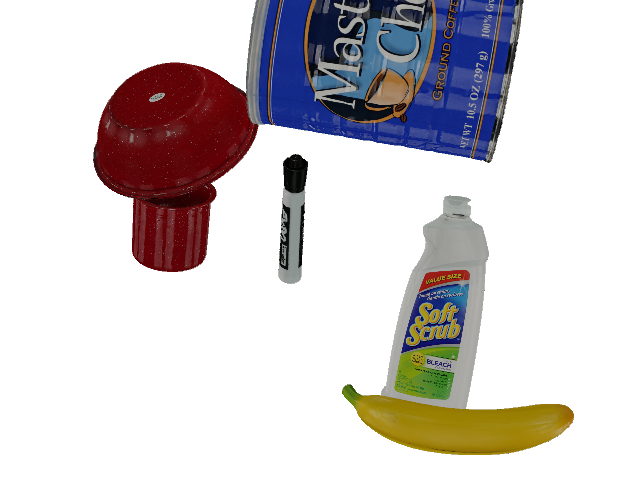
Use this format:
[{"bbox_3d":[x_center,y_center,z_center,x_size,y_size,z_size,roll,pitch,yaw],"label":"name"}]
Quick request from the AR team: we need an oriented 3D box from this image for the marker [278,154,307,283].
[{"bbox_3d":[-0.022,-0.016,0.832,0.020,0.121,0.020,2,41,-2],"label":"marker"}]

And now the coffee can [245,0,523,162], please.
[{"bbox_3d":[0.037,-0.106,0.610,0.140,0.103,0.103,10,1,5],"label":"coffee can"}]

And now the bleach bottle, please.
[{"bbox_3d":[0.132,0.073,1.210,0.103,0.251,0.068,10,14,17],"label":"bleach bottle"}]

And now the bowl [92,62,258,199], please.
[{"bbox_3d":[-0.141,-0.113,0.977,0.162,0.162,0.055,0,-41,17],"label":"bowl"}]

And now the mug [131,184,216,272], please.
[{"bbox_3d":[-0.165,-0.024,1.161,0.093,0.081,0.117,-4,29,-21],"label":"mug"}]

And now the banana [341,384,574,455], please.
[{"bbox_3d":[0.116,0.148,0.879,0.197,0.037,0.069,8,35,-1],"label":"banana"}]
